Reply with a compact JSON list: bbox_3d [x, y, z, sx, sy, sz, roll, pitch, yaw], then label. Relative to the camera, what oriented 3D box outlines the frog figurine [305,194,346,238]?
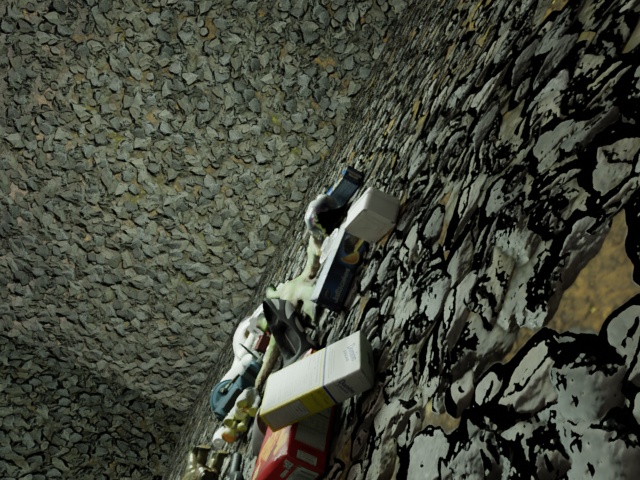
[{"bbox_3d":[0.005,-0.083,1.650,0.161,0.122,0.136,-133,50,-70],"label":"frog figurine"}]

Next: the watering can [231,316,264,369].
[{"bbox_3d":[-0.288,0.410,1.944,0.351,0.104,0.223,-65,8,-12],"label":"watering can"}]

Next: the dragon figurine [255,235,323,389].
[{"bbox_3d":[-0.063,0.183,1.349,0.239,0.121,0.418,-34,38,58],"label":"dragon figurine"}]
